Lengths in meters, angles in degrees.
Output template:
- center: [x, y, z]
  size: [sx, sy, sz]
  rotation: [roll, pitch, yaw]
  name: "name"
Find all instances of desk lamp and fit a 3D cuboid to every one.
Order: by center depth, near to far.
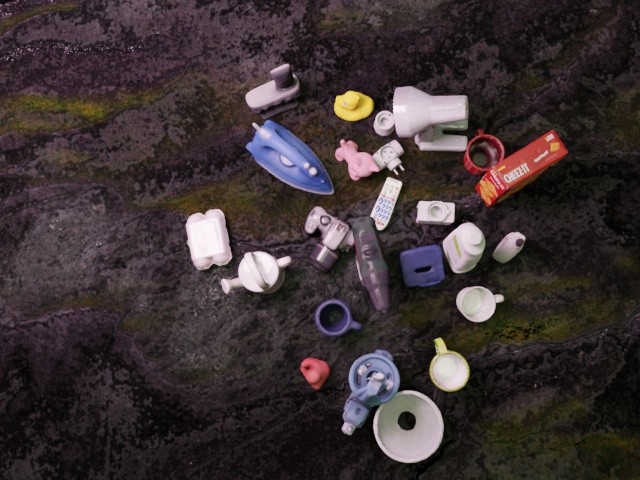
- center: [0.276, -0.299, 1.407]
  size: [0.203, 0.213, 0.118]
  rotation: [2, 83, 4]
  name: "desk lamp"

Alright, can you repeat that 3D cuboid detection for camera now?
- center: [0.013, 0.005, 1.446]
  size: [0.143, 0.101, 0.137]
  rotation: [32, 86, 7]
  name: "camera"

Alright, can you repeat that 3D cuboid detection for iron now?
- center: [-0.069, -0.209, 1.457]
  size: [0.258, 0.141, 0.119]
  rotation: [37, 87, 7]
  name: "iron"

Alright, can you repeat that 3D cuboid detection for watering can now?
- center: [-0.153, 0.084, 1.401]
  size: [0.101, 0.194, 0.173]
  rotation: [44, 88, 8]
  name: "watering can"

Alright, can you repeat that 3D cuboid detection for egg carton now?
- center: [-0.288, -0.001, 1.483]
  size: [0.107, 0.069, 0.150]
  rotation: [-13, 82, 2]
  name: "egg carton"

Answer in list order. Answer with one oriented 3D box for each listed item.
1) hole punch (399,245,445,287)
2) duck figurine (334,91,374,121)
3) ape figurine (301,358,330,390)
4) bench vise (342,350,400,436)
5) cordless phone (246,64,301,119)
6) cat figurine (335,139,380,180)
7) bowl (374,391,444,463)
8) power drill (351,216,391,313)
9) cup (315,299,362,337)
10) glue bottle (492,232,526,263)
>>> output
- center: [0.256, 0.067, 1.426]
  size: [0.108, 0.091, 0.101]
  rotation: [-12, 82, 3]
  name: "hole punch"
- center: [0.088, -0.358, 1.492]
  size: [0.104, 0.086, 0.077]
  rotation: [1, 83, 4]
  name: "duck figurine"
- center: [-0.013, 0.331, 1.413]
  size: [0.076, 0.092, 0.078]
  rotation: [-9, 82, 3]
  name: "ape figurine"
- center: [0.121, 0.364, 1.335]
  size: [0.121, 0.220, 0.207]
  rotation: [10, 84, 6]
  name: "bench vise"
- center: [-0.125, -0.393, 1.461]
  size: [0.147, 0.185, 0.094]
  rotation: [-26, 82, 1]
  name: "cordless phone"
- center: [0.093, -0.205, 1.457]
  size: [0.067, 0.118, 0.128]
  rotation: [-39, 82, -1]
  name: "cat figurine"
- center: [0.213, 0.448, 1.392]
  size: [0.167, 0.075, 0.167]
  rotation: [0, 83, 4]
  name: "bowl"
- center: [0.128, 0.063, 1.376]
  size: [0.075, 0.208, 0.230]
  rotation: [-14, 82, 3]
  name: "power drill"
- center: [0.049, 0.197, 1.423]
  size: [0.117, 0.095, 0.092]
  rotation: [17, 85, 6]
  name: "cup"
- center: [0.463, 0.013, 1.377]
  size: [0.037, 0.173, 0.078]
  rotation: [33, 87, 8]
  name: "glue bottle"
